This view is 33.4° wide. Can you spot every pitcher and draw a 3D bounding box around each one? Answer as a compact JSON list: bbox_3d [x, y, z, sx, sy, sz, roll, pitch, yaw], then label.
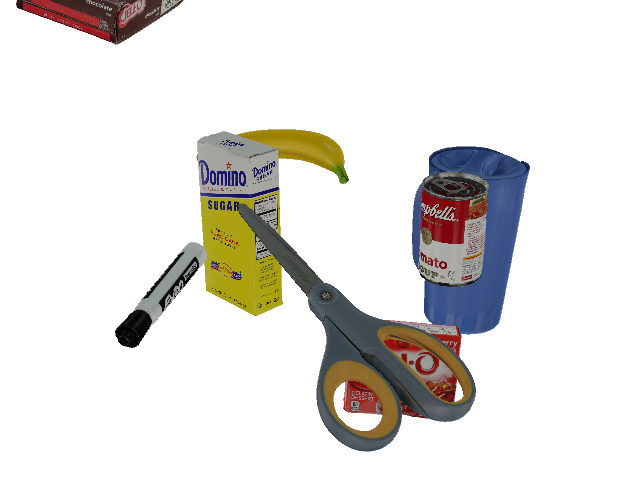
[{"bbox_3d":[0.196,0.003,1.451,0.149,0.243,0.145,5,23,4],"label":"pitcher"}]

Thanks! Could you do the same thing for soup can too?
[{"bbox_3d":[0.136,-0.012,1.102,0.068,0.102,0.068,0,26,0],"label":"soup can"}]

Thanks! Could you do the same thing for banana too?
[{"bbox_3d":[-0.053,-0.111,1.317,0.198,0.037,0.069,7,38,17],"label":"banana"}]

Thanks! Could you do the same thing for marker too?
[{"bbox_3d":[-0.114,0.039,0.770,0.020,0.020,0.121,0,29,21],"label":"marker"}]

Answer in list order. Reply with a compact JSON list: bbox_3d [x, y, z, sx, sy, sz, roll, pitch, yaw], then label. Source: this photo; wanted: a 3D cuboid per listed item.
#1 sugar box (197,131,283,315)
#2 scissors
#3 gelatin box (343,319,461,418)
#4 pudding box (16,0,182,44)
[{"bbox_3d":[-0.085,-0.018,1.122,0.048,0.176,0.093,-22,29,-37],"label":"sugar box"},{"bbox_3d":[-0.004,0.050,0.621,0.202,0.016,0.096,33,52,25],"label":"scissors"},{"bbox_3d":[0.065,0.104,0.860,0.089,0.073,0.030,5,14,2],"label":"gelatin box"},{"bbox_3d":[-0.165,-0.197,0.822,0.090,0.039,0.113,22,34,12],"label":"pudding box"}]
